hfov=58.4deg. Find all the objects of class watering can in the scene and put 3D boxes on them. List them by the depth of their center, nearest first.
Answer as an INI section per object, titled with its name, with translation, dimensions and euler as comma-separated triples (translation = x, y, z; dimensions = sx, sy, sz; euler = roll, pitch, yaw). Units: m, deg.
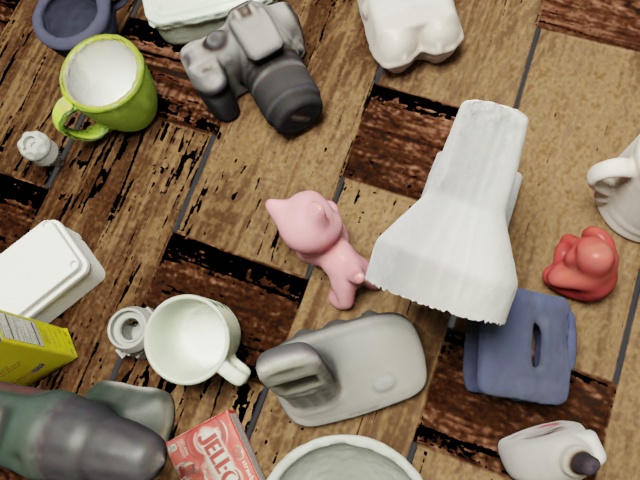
[watering can]
translation = 0.341, -0.072, 0.520
dimensions = 0.173, 0.194, 0.101
euler = -26, 73, -1

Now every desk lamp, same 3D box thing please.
[desk lamp]
translation = 0.125, -0.019, 0.520
dimensions = 0.117, 0.214, 0.203
euler = 18, 78, 11

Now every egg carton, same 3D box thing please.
[egg carton]
translation = 0.100, -0.271, 0.666
dimensions = 0.107, 0.069, 0.150
euler = -14, 74, 3

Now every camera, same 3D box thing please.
[camera]
translation = -0.069, -0.186, 0.646
dimensions = 0.143, 0.101, 0.136
euler = -29, 74, -2

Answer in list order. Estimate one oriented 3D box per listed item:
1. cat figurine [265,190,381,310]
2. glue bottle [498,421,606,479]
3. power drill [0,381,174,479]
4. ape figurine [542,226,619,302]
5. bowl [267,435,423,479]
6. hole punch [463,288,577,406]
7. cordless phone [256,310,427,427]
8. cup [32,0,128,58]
[cat figurine]
translation = 0.005, 0.002, 0.578
dimensions = 0.067, 0.118, 0.127
euler = -39, 74, -4
[glue bottle]
translation = 0.201, 0.180, 0.479
dimensions = 0.078, 0.173, 0.037
euler = -22, 73, 1
[power drill]
translation = -0.212, 0.166, 0.511
dimensions = 0.229, 0.208, 0.076
euler = 6, 76, 8
[ape figurine]
translation = 0.259, 0.021, 0.557
dimensions = 0.078, 0.092, 0.076
euler = -25, 73, 0
[bowl]
translation = 0.026, 0.264, 0.527
dimensions = 0.167, 0.075, 0.167
euler = -2, 75, 6
[hole punch]
translation = 0.193, 0.098, 0.545
dimensions = 0.101, 0.091, 0.109
euler = 5, 76, 8
[cordless phone]
translation = 0.022, 0.111, 0.512
dimensions = 0.147, 0.185, 0.094
euler = -20, 73, 1
[cup]
translation = -0.268, -0.254, 0.690
dimensions = 0.118, 0.095, 0.091
euler = -36, 74, -4
